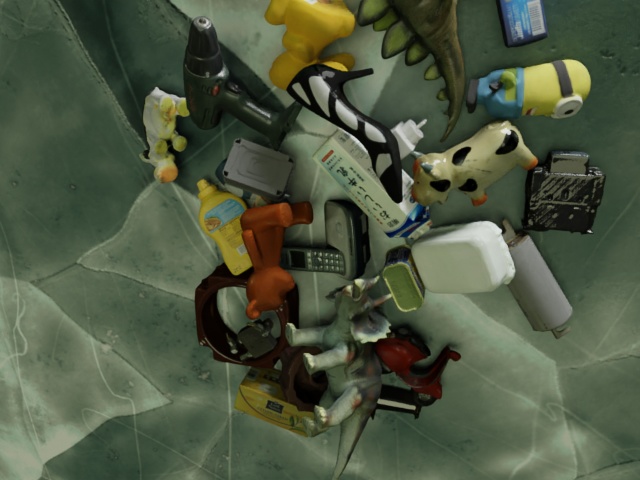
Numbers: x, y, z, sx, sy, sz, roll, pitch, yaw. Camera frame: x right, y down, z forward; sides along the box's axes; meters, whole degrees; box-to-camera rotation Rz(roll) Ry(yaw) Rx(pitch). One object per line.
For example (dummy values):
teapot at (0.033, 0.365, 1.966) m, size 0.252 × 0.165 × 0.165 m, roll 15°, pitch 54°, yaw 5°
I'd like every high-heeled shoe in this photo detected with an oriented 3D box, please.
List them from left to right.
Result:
high-heeled shoe at (0.042, -0.161, 0.857) m, size 0.145 × 0.086 × 0.248 m, roll -11°, pitch 107°, yaw 20°

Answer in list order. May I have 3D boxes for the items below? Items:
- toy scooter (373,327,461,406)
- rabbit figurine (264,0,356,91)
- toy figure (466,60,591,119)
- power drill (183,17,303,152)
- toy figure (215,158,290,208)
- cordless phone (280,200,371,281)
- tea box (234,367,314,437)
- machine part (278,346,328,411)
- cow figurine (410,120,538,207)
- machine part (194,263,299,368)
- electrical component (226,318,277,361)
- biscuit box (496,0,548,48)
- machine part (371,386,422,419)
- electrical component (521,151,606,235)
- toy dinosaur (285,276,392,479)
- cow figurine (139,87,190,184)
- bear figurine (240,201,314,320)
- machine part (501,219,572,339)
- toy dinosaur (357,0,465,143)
toy scooter at (0.191, 0.233, 1.047) m, size 0.184 × 0.075 × 0.135 m, roll 42°, pitch 114°, yaw -7°
rabbit figurine at (-0.019, -0.318, 0.890) m, size 0.162 × 0.122 × 0.173 m, roll 27°, pitch 128°, yaw -7°
toy figure at (0.323, -0.233, 0.838) m, size 0.180 × 0.082 × 0.089 m, roll 5°, pitch 113°, yaw 15°
power drill at (-0.134, -0.243, 0.902) m, size 0.207 × 0.086 × 0.232 m, roll 21°, pitch 151°, yaw -11°
toy figure at (-0.125, -0.094, 1.014) m, size 0.154 × 0.064 × 0.058 m, roll 36°, pitch 85°, yaw 2°
cordless phone at (-0.002, -0.004, 1.006) m, size 0.184 × 0.089 × 0.146 m, roll 2°, pitch 111°, yaw 20°
tea box at (-0.084, 0.336, 1.141) m, size 0.170 × 0.098 × 0.068 m, roll 21°, pitch 113°, yaw 8°
machine part at (0.001, 0.258, 1.073) m, size 0.179 × 0.056 × 0.179 m, roll -9°, pitch 115°, yaw -20°
cow figurine at (0.234, -0.121, 0.872) m, size 0.195 × 0.086 × 0.127 m, roll -35°, pitch 119°, yaw 14°
machine part at (-0.149, 0.155, 1.096) m, size 0.201 × 0.087 × 0.201 m, roll 6°, pitch 110°, yaw 12°
electrical component at (-0.130, 0.191, 1.034) m, size 0.102 × 0.045 × 0.078 m, roll -24°, pitch 101°, yaw 20°
biscuit box at (0.287, -0.392, 0.797) m, size 0.059 × 0.063 × 0.202 m, roll -12°, pitch 107°, yaw 17°
machine part at (0.143, 0.336, 1.118) m, size 0.139 × 0.039 × 0.084 m, roll 2°, pitch 102°, yaw 15°
electrical component at (0.400, -0.079, 0.889) m, size 0.115 × 0.058 × 0.134 m, roll 3°, pitch 111°, yaw 11°
toy dinosaur at (0.055, 0.245, 0.984) m, size 0.192 × 0.131 × 0.404 m, roll -14°, pitch 108°, yaw -21°
cow figurine at (-0.302, -0.195, 1.008) m, size 0.098 × 0.068 × 0.167 m, roll 30°, pitch 116°, yaw 37°
bear figurine at (-0.079, 0.036, 0.950) m, size 0.132 × 0.120 × 0.195 m, roll -9°, pitch 88°, yaw 29°
machine part at (0.368, 0.072, 0.942) m, size 0.079 × 0.079 × 0.243 m, roll -28°, pitch 102°, yaw 22°
toy dinosaur at (0.154, -0.380, 0.818) m, size 0.199 × 0.105 × 0.470 m, roll -19°, pitch 109°, yaw 27°
